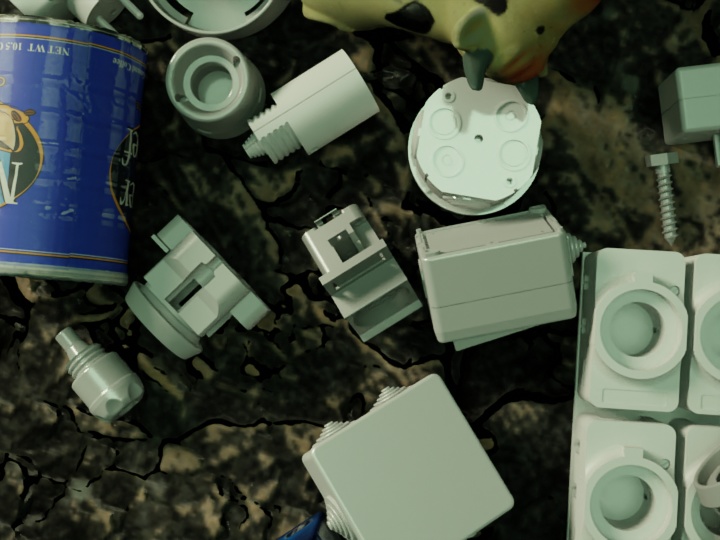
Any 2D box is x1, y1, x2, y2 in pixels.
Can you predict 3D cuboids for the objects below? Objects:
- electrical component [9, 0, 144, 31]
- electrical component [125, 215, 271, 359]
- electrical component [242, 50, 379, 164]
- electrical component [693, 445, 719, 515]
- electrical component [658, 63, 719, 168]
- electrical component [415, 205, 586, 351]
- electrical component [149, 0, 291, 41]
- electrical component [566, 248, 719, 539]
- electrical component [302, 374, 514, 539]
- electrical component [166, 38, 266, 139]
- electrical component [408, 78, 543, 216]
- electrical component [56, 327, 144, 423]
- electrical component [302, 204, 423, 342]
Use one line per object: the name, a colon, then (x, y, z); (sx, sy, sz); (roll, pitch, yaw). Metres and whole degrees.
electrical component: (-0.167, -0.173, 0.654); (0.079, 0.043, 0.077); (44, 90, 4)
electrical component: (-0.101, 0.015, 0.638); (0.057, 0.058, 0.078); (-44, 87, -2)
electrical component: (-0.034, -0.092, 0.645); (0.081, 0.043, 0.043); (-32, 87, 1)
electrical component: (0.212, 0.117, 0.557); (0.078, 0.058, 0.057); (-40, 89, 1)
electrical component: (0.226, -0.081, 0.630); (0.083, 0.047, 0.075); (-6, 87, 3)
electrical component: (0.084, 0.004, 0.622); (0.096, 0.061, 0.061); (-11, 106, 2)
electrical component: (-0.086, -0.190, 0.653); (0.099, 0.064, 0.099); (1, 102, 3)
electrical component: (0.181, 0.084, 0.620); (0.105, 0.060, 0.186); (3, 88, 3)
electrical component: (0.025, 0.121, 0.620); (0.100, 0.048, 0.099); (-30, 86, -18)
electrical component: (-0.087, -0.110, 0.646); (0.055, 0.047, 0.055); (0, 88, 3)
electrical component: (0.069, -0.074, 0.635); (0.080, 0.051, 0.080); (0, 88, 2)
electrical component: (-0.160, 0.061, 0.650); (0.035, 0.035, 0.061); (-42, 84, 1)
electrical component: (0.000, 0.000, 0.628); (0.042, 0.081, 0.063); (-31, 64, 1)
